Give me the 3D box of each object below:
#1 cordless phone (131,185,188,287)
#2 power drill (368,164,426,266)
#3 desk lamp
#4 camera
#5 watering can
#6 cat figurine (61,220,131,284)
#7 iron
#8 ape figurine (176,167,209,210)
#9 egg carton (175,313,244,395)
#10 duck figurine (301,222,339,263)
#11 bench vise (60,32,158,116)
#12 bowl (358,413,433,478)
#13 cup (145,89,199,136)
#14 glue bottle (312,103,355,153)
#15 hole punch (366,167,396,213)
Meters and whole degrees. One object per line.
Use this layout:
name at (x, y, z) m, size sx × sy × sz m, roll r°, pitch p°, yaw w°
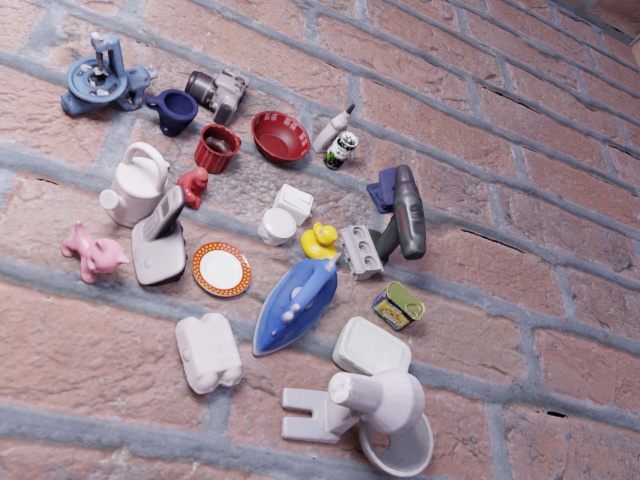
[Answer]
cordless phone at (-0.295, -0.007, 1.096) m, size 0.094 × 0.184 × 0.147 m, roll -3°, pitch 61°, yaw -32°
power drill at (0.177, -0.038, 1.385) m, size 0.076 × 0.208 × 0.229 m, roll 4°, pitch 58°, yaw -29°
desk lamp at (0.059, 0.310, 1.072) m, size 0.204 × 0.213 × 0.118 m, roll 12°, pitch 54°, yaw -23°
camera at (-0.257, -0.383, 1.433) m, size 0.137 × 0.100 × 0.143 m, roll 25°, pitch 50°, yaw -14°
watering can at (-0.355, -0.109, 1.124) m, size 0.101 × 0.193 × 0.173 m, roll 25°, pitch 50°, yaw -14°
cat figurine at (-0.412, 0.018, 1.054) m, size 0.128 × 0.117 × 0.067 m, roll 48°, pitch 48°, yaw 6°
iron at (-0.041, 0.127, 1.187) m, size 0.118 × 0.141 × 0.259 m, roll 40°, pitch 48°, yaw -1°
ape figurine at (-0.271, -0.124, 1.253) m, size 0.076 × 0.092 × 0.078 m, roll 47°, pitch 48°, yaw 5°
egg carton at (-0.209, 0.211, 1.076) m, size 0.107 × 0.069 × 0.150 m, roll -8°, pitch 64°, yaw -34°
duck figurine at (0.012, 0.005, 1.339) m, size 0.104 × 0.086 × 0.078 m, roll 48°, pitch 48°, yaw 7°
bench vise at (-0.448, -0.372, 1.231) m, size 0.121 × 0.219 × 0.208 m, roll 41°, pitch 48°, yaw 0°
bowl at (0.141, 0.398, 1.155) m, size 0.168 × 0.074 × 0.167 m, roll 16°, pitch 53°, yaw -21°
cup at (-0.348, -0.286, 1.316) m, size 0.118 × 0.094 × 0.091 m, roll 5°, pitch 57°, yaw -28°
glue bottle at (0.046, -0.298, 1.508) m, size 0.078 × 0.173 × 0.037 m, roll -24°, pitch 73°, yaw -40°
hole punch at (0.199, -0.136, 1.544) m, size 0.109 × 0.091 × 0.101 m, roll -14°, pitch 67°, yaw -37°
